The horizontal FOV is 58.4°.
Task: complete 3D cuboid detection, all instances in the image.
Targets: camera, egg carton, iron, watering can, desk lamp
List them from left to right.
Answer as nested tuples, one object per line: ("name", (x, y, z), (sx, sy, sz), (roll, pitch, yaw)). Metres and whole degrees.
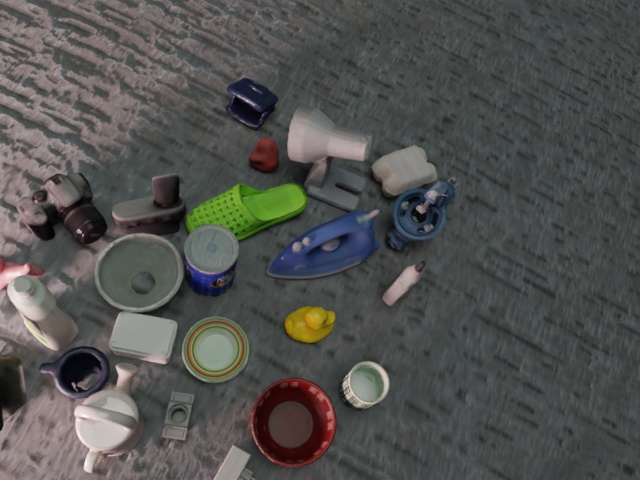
("camera", (-0.507, -0.054, 1.149), (0.143, 0.100, 0.136), (-38, 78, -25))
("watering can", (-0.356, 0.297, 0.967), (0.101, 0.194, 0.173), (-3, 66, -14))
("iron", (0.011, 0.004, 1.218), (0.259, 0.141, 0.118), (-22, 72, -21))
("desk lamp", (0.022, -0.185, 1.268), (0.203, 0.213, 0.118), (21, 63, -2))
("egg carton", (0.203, -0.165, 1.382), (0.150, 0.069, 0.107), (-22, 72, -21))

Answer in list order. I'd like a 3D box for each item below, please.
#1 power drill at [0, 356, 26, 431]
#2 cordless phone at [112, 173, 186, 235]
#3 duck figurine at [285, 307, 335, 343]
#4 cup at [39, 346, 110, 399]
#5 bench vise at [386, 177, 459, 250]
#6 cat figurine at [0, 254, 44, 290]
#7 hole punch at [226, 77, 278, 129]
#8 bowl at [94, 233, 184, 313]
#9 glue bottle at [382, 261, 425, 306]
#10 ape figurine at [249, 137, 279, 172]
("power drill", (-0.557, 0.217, 0.950), (0.076, 0.208, 0.229), (-14, 69, -18))
("cordless phone", (-0.345, -0.083, 1.152), (0.148, 0.185, 0.094), (-16, 70, -19))
("duck figurine", (-0.017, 0.164, 1.168), (0.105, 0.086, 0.077), (-2, 66, -14))
("cup", (-0.435, 0.245, 1.029), (0.118, 0.095, 0.091), (8, 64, -9))
("bench vise", (0.239, -0.092, 1.271), (0.121, 0.219, 0.208), (28, 63, 2))
("cat figurine", (-0.599, 0.053, 1.068), (0.128, 0.117, 0.067), (5, 64, -10))
("hole punch", (-0.163, -0.340, 1.367), (0.108, 0.091, 0.101), (32, 63, 3))
("bowl", (-0.355, 0.074, 1.139), (0.167, 0.074, 0.167), (5, 64, -11))
("glue bottle", (0.185, 0.083, 1.203), (0.037, 0.173, 0.078), (43, 64, 9))
("ape figurine", (-0.125, -0.203, 1.311), (0.078, 0.092, 0.076), (-25, 73, -22))
